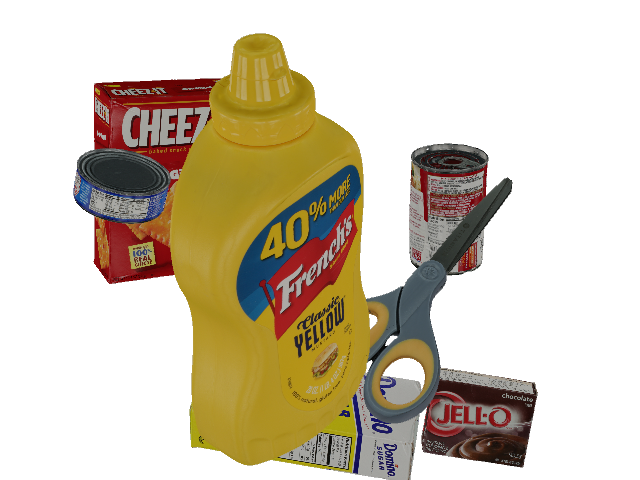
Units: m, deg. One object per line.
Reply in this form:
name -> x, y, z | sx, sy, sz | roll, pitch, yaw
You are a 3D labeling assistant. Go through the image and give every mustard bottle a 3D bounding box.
mustard bottle -> -0.020, 0.002, 0.455 | 0.058, 0.192, 0.096 | 27, 47, 33

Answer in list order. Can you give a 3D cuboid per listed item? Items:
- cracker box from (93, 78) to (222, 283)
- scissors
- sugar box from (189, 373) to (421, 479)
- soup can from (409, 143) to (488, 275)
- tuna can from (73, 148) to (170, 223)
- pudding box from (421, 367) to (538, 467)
cracker box -> -0.166, -0.067, 1.192 | 0.163, 0.214, 0.072 | -7, 26, -27
scissors -> 0.076, 0.040, 0.669 | 0.201, 0.096, 0.016 | -34, -33, -17
sugar box -> -0.009, 0.138, 0.858 | 0.176, 0.048, 0.093 | 5, 25, 7
soup can -> 0.114, -0.028, 0.955 | 0.068, 0.102, 0.068 | -1, 24, 0
tuna can -> -0.182, -0.050, 0.979 | 0.086, 0.034, 0.086 | 13, 28, -7
pudding box -> 0.171, 0.191, 1.155 | 0.113, 0.090, 0.039 | 7, 21, 3
